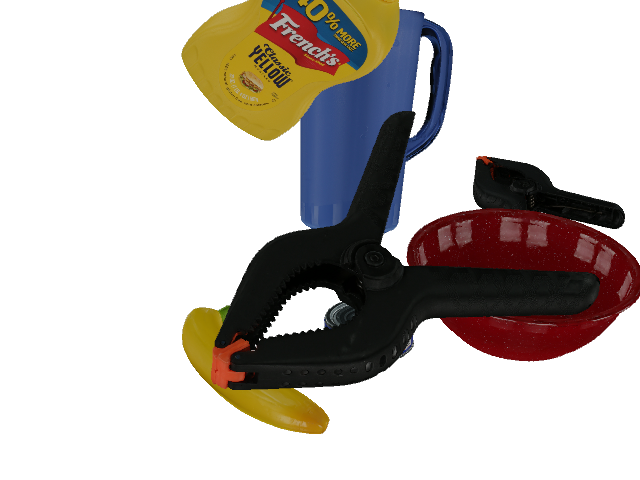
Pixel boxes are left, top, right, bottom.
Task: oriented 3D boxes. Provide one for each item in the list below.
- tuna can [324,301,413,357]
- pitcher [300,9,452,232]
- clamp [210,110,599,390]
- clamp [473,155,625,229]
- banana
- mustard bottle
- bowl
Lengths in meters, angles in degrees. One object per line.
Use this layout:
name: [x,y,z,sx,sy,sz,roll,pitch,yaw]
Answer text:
tuna can: [0.046,0.085,1.026,0.086,0.034,0.086,-4,21,1]
pitcher: [0.048,-0.132,1.153,0.149,0.243,0.144,7,11,25]
clamp: [0.024,0.011,0.578,0.209,0.165,0.036,-23,-33,-24]
clamp: [0.215,-0.041,1.056,0.120,0.039,0.171,-8,34,-15]
banana: [-0.066,0.098,0.858,0.069,0.037,0.198,-11,31,-25]
mustard bottle: [-0.004,-0.146,0.725,0.192,0.096,0.058,-30,22,40]
bowl: [0.139,0.036,0.747,0.162,0.055,0.162,1,28,-1]
